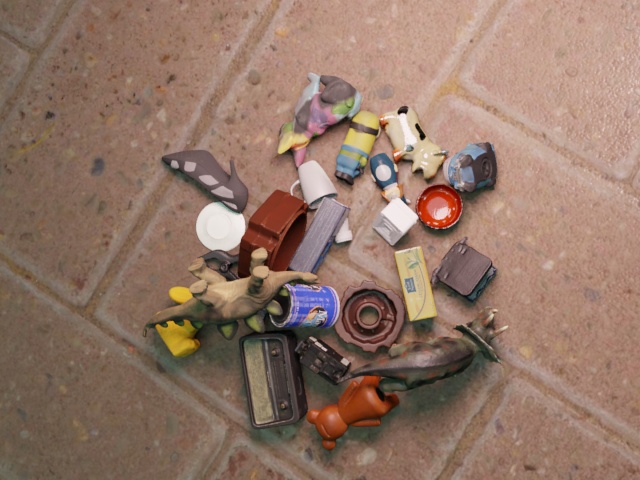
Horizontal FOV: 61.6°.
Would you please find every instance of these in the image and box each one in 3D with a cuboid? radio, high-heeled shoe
[{"bbox_3d":[-0.114,0.340,1.328,0.131,0.073,0.229,-10,88,17],"label":"radio"},{"bbox_3d":[-0.298,-0.151,1.397,0.249,0.086,0.145,10,120,24],"label":"high-heeled shoe"}]

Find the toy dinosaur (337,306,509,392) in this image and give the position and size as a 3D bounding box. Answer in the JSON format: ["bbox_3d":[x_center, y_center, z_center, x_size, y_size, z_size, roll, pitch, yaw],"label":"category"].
[{"bbox_3d":[0.252,0.268,1.212,0.405,0.192,0.131,-15,73,-24],"label":"toy dinosaur"}]

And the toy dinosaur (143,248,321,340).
[{"bbox_3d":[-0.218,0.138,1.195,0.472,0.105,0.198,-11,130,15],"label":"toy dinosaur"}]

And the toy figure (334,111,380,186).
[{"bbox_3d":[0.093,-0.230,1.331,0.082,0.089,0.180,25,88,-1],"label":"toy figure"}]

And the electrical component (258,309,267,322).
[{"bbox_3d":[-0.139,0.165,1.360,0.075,0.047,0.119,12,89,7],"label":"electrical component"}]

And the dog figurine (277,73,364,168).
[{"bbox_3d":[-0.014,-0.285,1.318,0.192,0.108,0.219,26,88,45],"label":"dog figurine"}]

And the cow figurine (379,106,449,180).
[{"bbox_3d":[0.235,-0.238,1.322,0.127,0.085,0.195,-23,84,11],"label":"cow figurine"}]

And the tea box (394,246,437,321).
[{"bbox_3d":[0.229,0.103,1.297,0.068,0.098,0.169,-12,88,6],"label":"tea box"}]

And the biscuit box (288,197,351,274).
[{"bbox_3d":[-0.003,-0.004,1.312,0.063,0.059,0.202,32,101,14],"label":"biscuit box"}]

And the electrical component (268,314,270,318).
[{"bbox_3d":[-0.086,0.179,1.340,0.021,0.094,0.063,12,88,52],"label":"electrical component"}]

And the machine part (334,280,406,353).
[{"bbox_3d":[0.122,0.186,1.326,0.179,0.056,0.179,0,87,5],"label":"machine part"}]

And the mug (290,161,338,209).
[{"bbox_3d":[-0.023,-0.137,1.350,0.110,0.080,0.107,-23,74,8],"label":"mug"}]

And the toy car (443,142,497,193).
[{"bbox_3d":[0.351,-0.169,1.289,0.161,0.103,0.109,-28,110,-36],"label":"toy car"}]

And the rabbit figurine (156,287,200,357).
[{"bbox_3d":[-0.321,0.194,1.359,0.173,0.121,0.162,-33,73,-4],"label":"rabbit figurine"}]

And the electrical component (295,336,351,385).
[{"bbox_3d":[0.006,0.288,1.304,0.134,0.115,0.058,33,89,12],"label":"electrical component"}]

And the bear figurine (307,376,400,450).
[{"bbox_3d":[0.077,0.413,1.306,0.196,0.132,0.120,-38,83,22],"label":"bear figurine"}]

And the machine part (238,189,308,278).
[{"bbox_3d":[-0.107,0.001,1.270,0.087,0.201,0.200,25,135,12],"label":"machine part"}]

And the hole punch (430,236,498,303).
[{"bbox_3d":[0.354,0.078,1.299,0.116,0.092,0.142,38,95,37],"label":"hole punch"}]

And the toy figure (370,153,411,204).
[{"bbox_3d":[0.171,-0.138,1.337,0.064,0.058,0.154,-27,85,44],"label":"toy figure"}]
